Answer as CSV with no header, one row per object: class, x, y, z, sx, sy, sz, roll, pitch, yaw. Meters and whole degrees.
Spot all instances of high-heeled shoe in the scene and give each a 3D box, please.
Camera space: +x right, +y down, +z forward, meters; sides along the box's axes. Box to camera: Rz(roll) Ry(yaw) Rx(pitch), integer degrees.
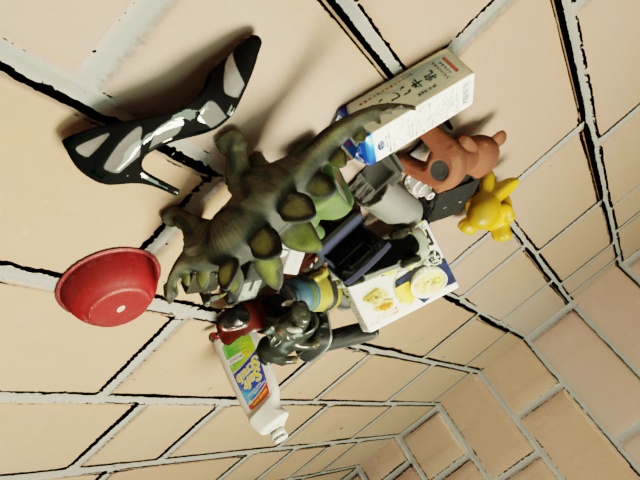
high-heeled shoe,-0.184,-0.165,0.637,0.145,0.086,0.248,31,94,-22

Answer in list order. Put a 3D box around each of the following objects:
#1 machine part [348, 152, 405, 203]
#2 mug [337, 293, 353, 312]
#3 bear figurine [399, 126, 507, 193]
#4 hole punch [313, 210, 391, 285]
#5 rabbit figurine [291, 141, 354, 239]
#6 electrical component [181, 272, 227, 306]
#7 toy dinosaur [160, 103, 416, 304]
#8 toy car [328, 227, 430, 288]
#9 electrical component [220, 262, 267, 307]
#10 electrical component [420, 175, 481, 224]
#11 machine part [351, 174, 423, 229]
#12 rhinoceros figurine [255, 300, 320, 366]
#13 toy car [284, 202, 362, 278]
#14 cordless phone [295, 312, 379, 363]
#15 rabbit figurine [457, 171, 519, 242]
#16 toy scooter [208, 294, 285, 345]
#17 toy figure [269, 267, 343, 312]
machine part,0.096,-0.113,0.891,0.039,0.084,0.139,-15,-159,43
mug,0.072,0.127,1.218,0.081,0.109,0.107,-29,163,-24
bear figurine,0.253,-0.164,0.999,0.196,0.132,0.120,-30,153,-44
hole punch,0.060,0.020,0.964,0.142,0.092,0.115,-45,171,-4
rabbit figurine,-0.041,-0.064,0.869,0.170,0.121,0.159,-22,159,14
electrical component,-0.195,0.070,0.939,0.078,0.045,0.102,-2,136,-44
toy dinosaur,-0.078,-0.048,0.742,0.471,0.199,0.105,-46,152,21
toy car,0.112,0.034,1.044,0.202,0.073,0.056,-20,173,6
electrical component,-0.135,0.066,0.987,0.075,0.048,0.119,-14,143,-31
electrical component,0.266,-0.103,1.124,0.115,0.058,0.134,-23,148,-21
machine part,0.130,-0.074,1.016,0.079,0.079,0.243,-44,147,15
rhinoceros figurine,-0.062,0.175,1.019,0.112,0.073,0.190,9,142,-26
toy car,-0.002,-0.003,1.013,0.202,0.053,0.089,-45,168,20
cordless phone,0.028,0.178,1.171,0.184,0.147,0.088,-12,131,0
rabbit figurine,0.378,-0.070,1.187,0.173,0.122,0.162,-13,127,-60
toy scooter,-0.150,0.166,1.083,0.135,0.075,0.184,-37,160,34
toy figure,-0.024,0.113,1.094,0.082,0.089,0.180,-23,174,30
